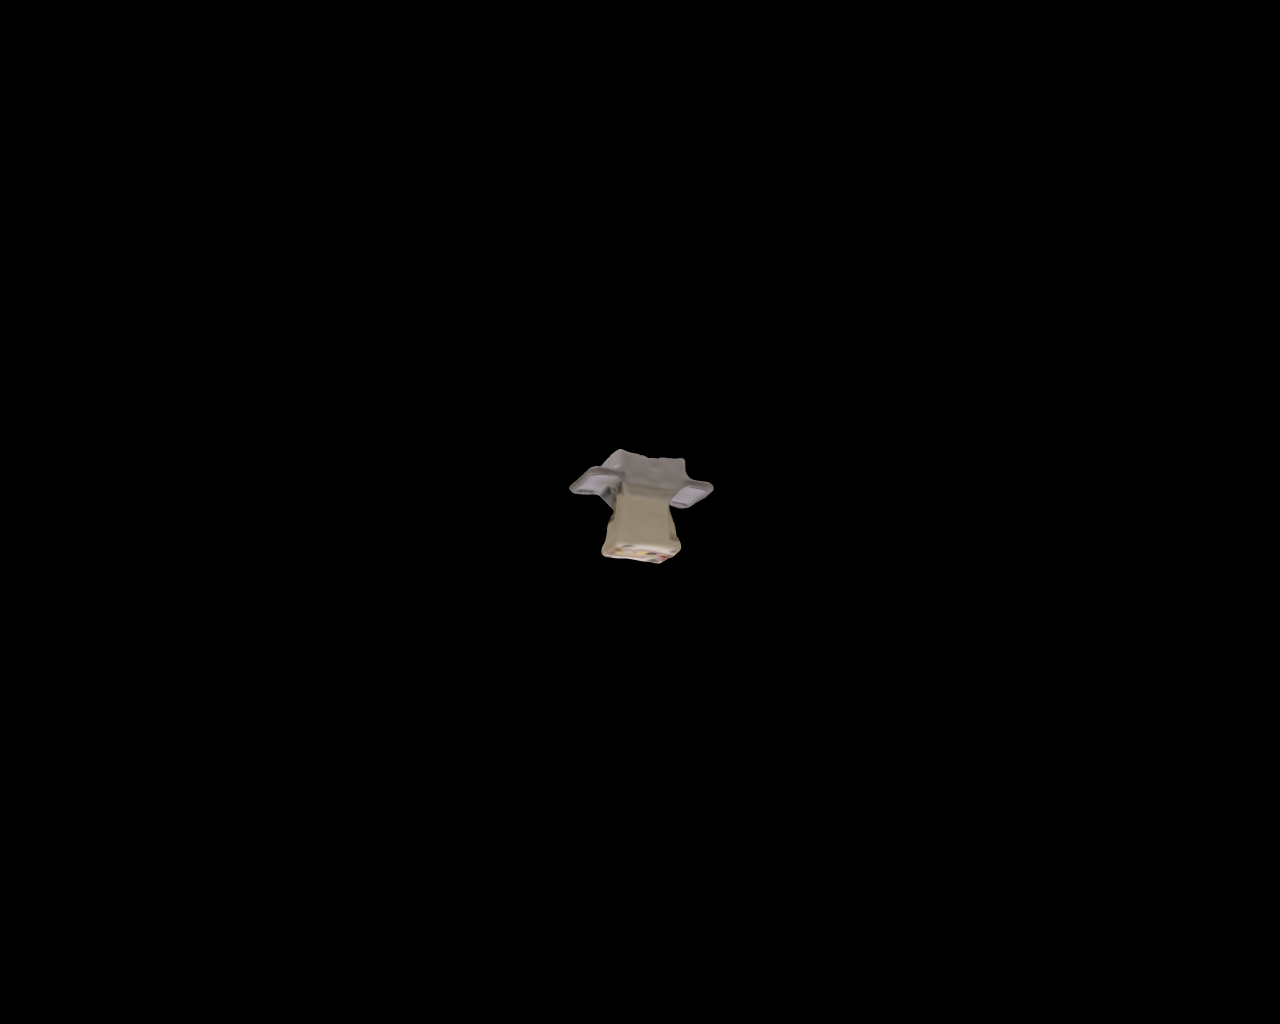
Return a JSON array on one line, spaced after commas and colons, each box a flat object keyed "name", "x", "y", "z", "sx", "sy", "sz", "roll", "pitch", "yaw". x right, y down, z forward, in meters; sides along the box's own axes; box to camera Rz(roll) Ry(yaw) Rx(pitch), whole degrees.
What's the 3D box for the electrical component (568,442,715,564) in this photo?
[{"name": "electrical component", "x": 0.001, "y": -0.003, "z": 0.650, "sx": 0.081, "sy": 0.064, "sz": 0.042, "roll": 7, "pitch": -19, "yaw": -20}]
